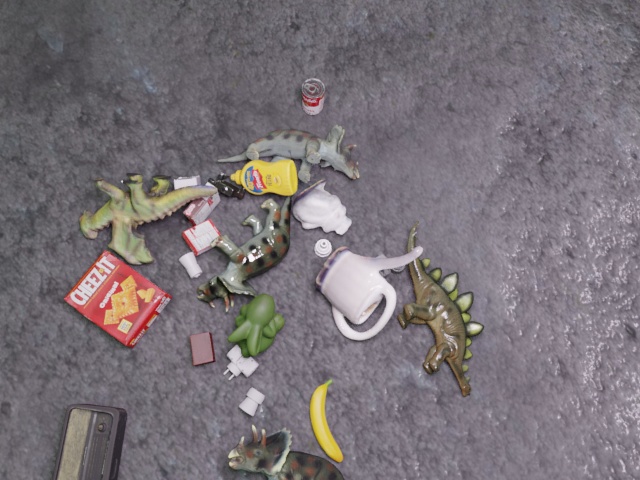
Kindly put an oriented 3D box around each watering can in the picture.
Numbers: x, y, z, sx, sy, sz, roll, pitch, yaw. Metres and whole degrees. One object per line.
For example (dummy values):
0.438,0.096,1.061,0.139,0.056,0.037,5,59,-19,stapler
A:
0.112,0.099,1.318,0.227,0.341,0.105,41,31,24,watering can

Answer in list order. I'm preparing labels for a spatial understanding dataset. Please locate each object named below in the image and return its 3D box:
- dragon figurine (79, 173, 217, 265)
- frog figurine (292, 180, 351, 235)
-0.478,-0.053,1.394,0.411,0.123,0.240,8,103,12,dragon figurine
0.004,-0.072,1.440,0.136,0.123,0.160,-37,85,20,frog figurine
